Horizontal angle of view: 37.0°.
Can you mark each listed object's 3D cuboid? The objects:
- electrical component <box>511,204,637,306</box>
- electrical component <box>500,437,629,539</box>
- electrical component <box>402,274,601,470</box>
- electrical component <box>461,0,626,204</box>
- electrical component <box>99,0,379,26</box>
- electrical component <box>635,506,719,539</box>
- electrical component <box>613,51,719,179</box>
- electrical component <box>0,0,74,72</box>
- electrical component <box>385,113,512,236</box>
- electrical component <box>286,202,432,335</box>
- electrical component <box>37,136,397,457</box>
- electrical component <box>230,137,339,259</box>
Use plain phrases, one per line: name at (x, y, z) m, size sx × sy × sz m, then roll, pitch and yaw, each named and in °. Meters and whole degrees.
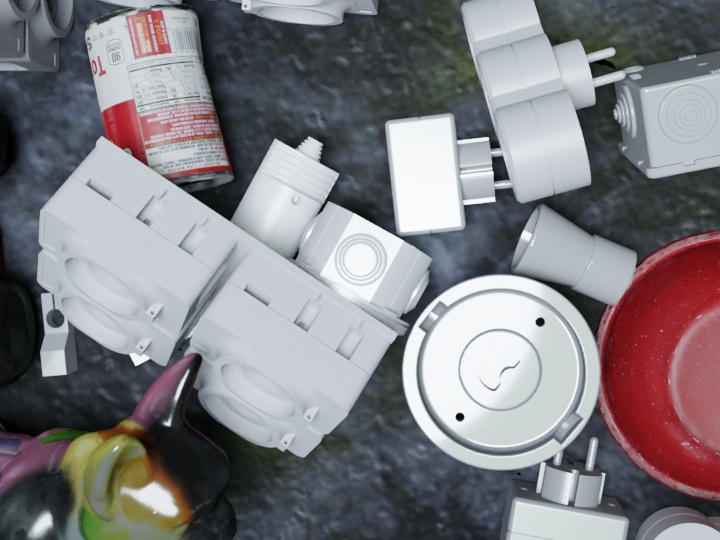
electrical component at (0.125, -0.006, 0.621) m, size 0.065 × 0.044 × 0.044 m, roll 22°, pitch 94°, yaw -1°
electrical component at (0.120, 0.132, 0.623) m, size 0.066 × 0.047 × 0.076 m, roll 9°, pitch 93°, yaw 5°
electrical component at (0.080, 0.055, 0.617) m, size 0.108 × 0.060 × 0.108 m, roll 0°, pitch 92°, yaw 5°
electrical component at (0.105, -0.103, 0.585) m, size 0.074 × 0.052 × 0.138 m, roll -15°, pitch 52°, yaw 7°
electrical component at (-0.084, -0.182, 0.600) m, size 0.186 × 0.105 × 0.060 m, roll 7°, pitch 93°, yaw 5°
electrical component at (0.229, 0.166, 0.601) m, size 0.138 × 0.074 × 0.052 m, roll -2°, pitch 92°, yaw 6°
electrical component at (0.188, -0.089, 0.583) m, size 0.100 × 0.099 × 0.048 m, roll -11°, pitch 105°, yaw 6°
electrical component at (-0.210, -0.213, 0.611) m, size 0.060 × 0.105 × 0.186 m, roll 1°, pitch 93°, yaw 5°
electrical component at (0.057, -0.056, 0.621) m, size 0.077 × 0.047 × 0.065 m, roll -6°, pitch 92°, yaw 6°
electrical component at (0.000, 0.000, 0.614) m, size 0.080 × 0.080 × 0.051 m, roll 29°, pitch 89°, yaw 4°
electrical component at (-0.087, 0.024, 0.594) m, size 0.186 × 0.105 × 0.060 m, roll 34°, pitch 62°, yaw -1°
electrical component at (-0.045, -0.041, 0.634) m, size 0.043 × 0.043 × 0.081 m, roll 29°, pitch 95°, yaw 4°
